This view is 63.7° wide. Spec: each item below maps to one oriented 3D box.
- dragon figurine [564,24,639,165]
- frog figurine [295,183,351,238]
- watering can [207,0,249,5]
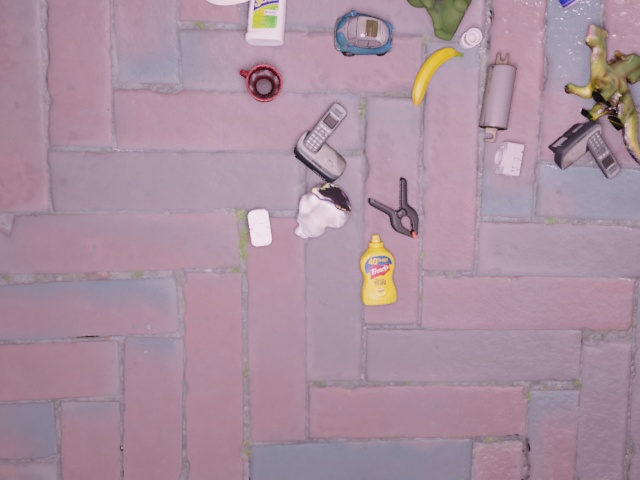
[{"bbox_3d":[0.851,-0.421,1.440,0.244,0.122,0.408,-44,99,-8],"label":"dragon figurine"},{"bbox_3d":[0.004,-0.070,1.393,0.137,0.126,0.156,20,130,-16],"label":"frog figurine"},{"bbox_3d":[-0.162,-0.693,1.254,0.347,0.104,0.225,2,88,28],"label":"watering can"}]
